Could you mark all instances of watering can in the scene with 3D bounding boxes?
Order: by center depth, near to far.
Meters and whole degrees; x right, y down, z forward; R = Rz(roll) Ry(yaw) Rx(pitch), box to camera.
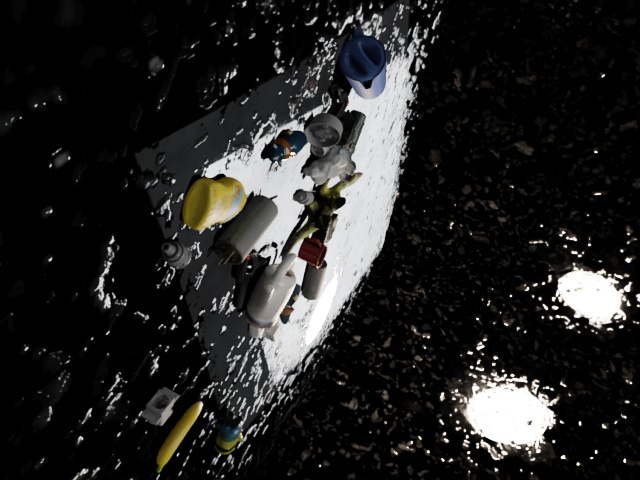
[{"bbox_3d":[-0.142,0.151,1.442,0.104,0.222,0.351,28,16,3],"label":"watering can"}]

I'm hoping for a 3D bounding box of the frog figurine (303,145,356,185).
[{"bbox_3d":[0.017,-0.228,1.571,0.160,0.123,0.137,-2,1,-25],"label":"frog figurine"}]

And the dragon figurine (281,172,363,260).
[{"bbox_3d":[0.005,-0.089,1.764,0.123,0.411,0.241,39,-4,8],"label":"dragon figurine"}]
